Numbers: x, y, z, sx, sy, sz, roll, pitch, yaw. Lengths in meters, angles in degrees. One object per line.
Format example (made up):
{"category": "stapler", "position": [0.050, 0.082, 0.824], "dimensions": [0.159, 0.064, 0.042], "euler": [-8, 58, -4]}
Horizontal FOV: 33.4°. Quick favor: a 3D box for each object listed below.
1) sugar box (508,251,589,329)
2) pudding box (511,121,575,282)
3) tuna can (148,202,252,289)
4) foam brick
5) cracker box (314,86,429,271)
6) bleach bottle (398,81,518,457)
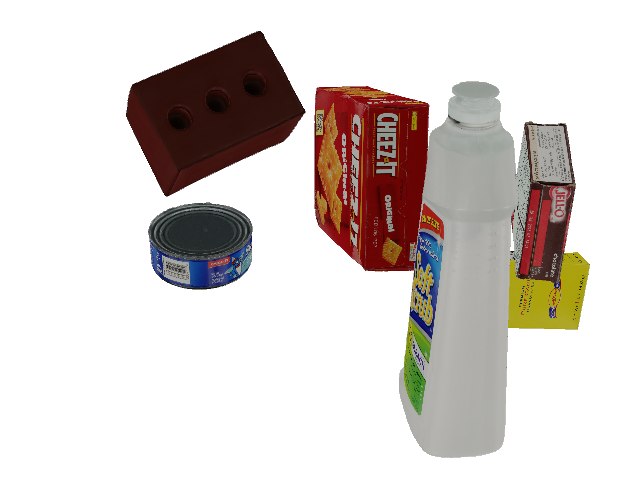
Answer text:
{"category": "sugar box", "position": [0.237, 0.061, 1.321], "dimensions": [0.176, 0.093, 0.048], "euler": [0, 20, -12]}
{"category": "pudding box", "position": [0.180, -0.033, 0.864], "dimensions": [0.039, 0.090, 0.113], "euler": [5, 32, 3]}
{"category": "tuna can", "position": [-0.099, 0.004, 0.887], "dimensions": [0.086, 0.034, 0.086], "euler": [1, 33, -1]}
{"category": "foam brick", "position": [-0.058, -0.067, 0.571], "dimensions": [0.078, 0.053, 0.051], "euler": [-28, -4, -17]}
{"category": "cracker box", "position": [0.047, -0.072, 1.114], "dimensions": [0.072, 0.164, 0.214], "euler": [-3, 13, -12]}
{"category": "bleach bottle", "position": [0.092, 0.016, 0.696], "dimensions": [0.068, 0.251, 0.102], "euler": [-4, 30, -5]}
